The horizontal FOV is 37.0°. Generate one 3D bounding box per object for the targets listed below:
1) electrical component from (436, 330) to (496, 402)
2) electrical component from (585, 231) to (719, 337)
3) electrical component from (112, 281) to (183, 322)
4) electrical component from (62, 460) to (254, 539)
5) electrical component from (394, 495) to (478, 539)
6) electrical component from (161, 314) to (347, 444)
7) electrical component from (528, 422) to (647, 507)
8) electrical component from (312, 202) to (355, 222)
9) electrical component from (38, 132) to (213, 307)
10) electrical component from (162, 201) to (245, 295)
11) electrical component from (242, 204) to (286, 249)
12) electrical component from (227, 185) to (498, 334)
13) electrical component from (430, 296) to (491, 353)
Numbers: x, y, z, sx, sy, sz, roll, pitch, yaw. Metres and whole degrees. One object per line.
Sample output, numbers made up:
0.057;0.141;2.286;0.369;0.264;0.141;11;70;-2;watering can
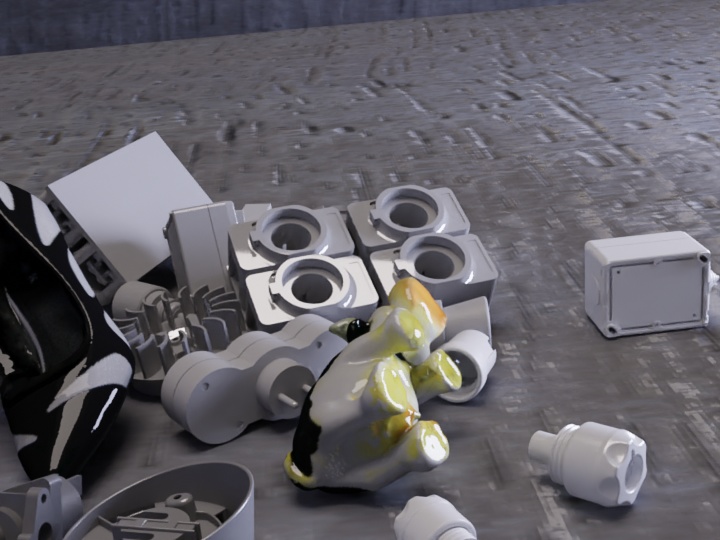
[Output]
0.071;0.064;0.736;0.040;0.040;0.046;4;16;22;electrical component
0.223;0.008;0.819;0.096;0.061;0.061;-6;20;-4;electrical component
-0.166;0.033;0.872;0.078;0.040;0.040;11;25;37;electrical component
-0.099;0.138;0.535;0.099;0.064;0.099;-4;20;2;electrical component
0.045;0.140;0.542;0.035;0.035;0.061;-15;25;-26;electrical component
-0.054;0.075;0.714;0.138;0.052;0.074;-18;24;-32;electrical component
0.125;0.106;0.603;0.062;0.043;0.043;11;25;39;electrical component
-0.015;-0.032;0.992;0.057;0.058;0.078;-3;21;-4;electrical component
-0.217;-0.046;0.982;0.060;0.105;0.186;-36;6;27;electrical component
-0.122;-0.003;0.895;0.061;0.096;0.062;-12;-8;-18;electrical component
-0.084;-0.025;0.981;0.062;0.061;0.096;-1;21;11;electrical component
0.000;0.000;0.833;0.186;0.060;0.105;-11;49;-16;electrical component
0.066;0.043;0.785;0.055;0.045;0.045;-4;20;2;electrical component
